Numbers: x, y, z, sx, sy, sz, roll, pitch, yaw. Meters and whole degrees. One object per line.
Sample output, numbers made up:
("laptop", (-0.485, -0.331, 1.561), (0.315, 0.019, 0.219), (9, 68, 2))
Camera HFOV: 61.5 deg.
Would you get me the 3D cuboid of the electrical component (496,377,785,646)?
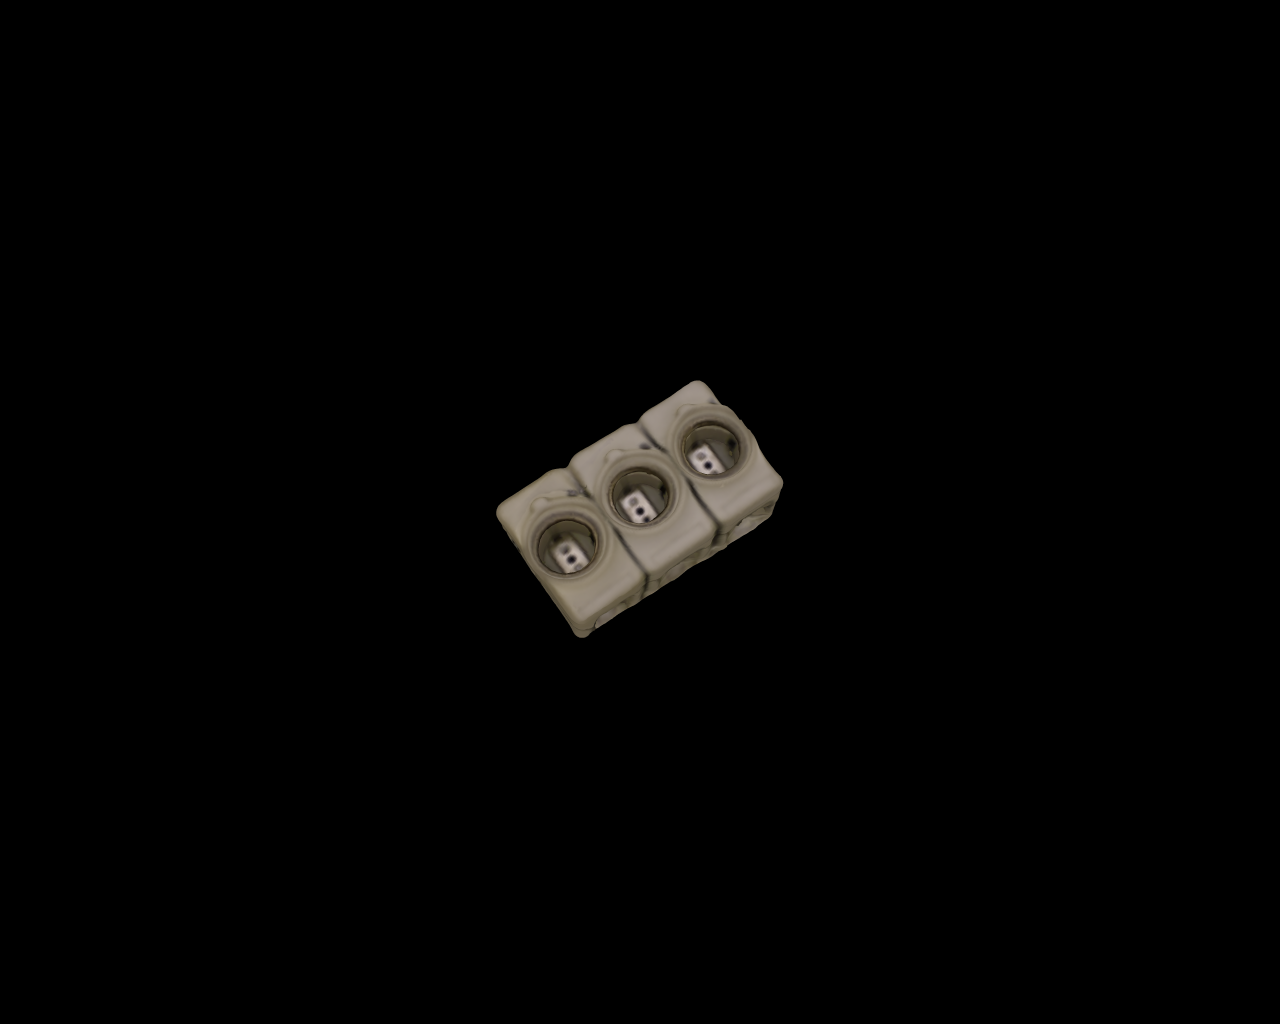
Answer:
("electrical component", (0.001, -0.003, 0.650), (0.150, 0.089, 0.061), (-33, -16, -11))
